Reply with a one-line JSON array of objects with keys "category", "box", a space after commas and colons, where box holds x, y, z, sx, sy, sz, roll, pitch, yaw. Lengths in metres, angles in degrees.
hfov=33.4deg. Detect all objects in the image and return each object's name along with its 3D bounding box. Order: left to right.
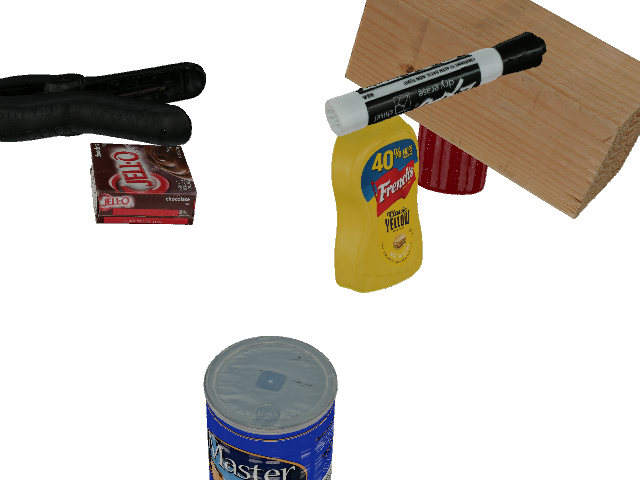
[{"category": "clamp", "box": [-0.155, -0.091, 0.695, 0.171, 0.039, 0.120, 4, 19, 7]}, {"category": "pudding box", "box": [-0.169, -0.054, 1.002, 0.090, 0.039, 0.113, 1, 25, -17]}, {"category": "coffee can", "box": [-0.040, 0.162, 0.856, 0.103, 0.140, 0.103, 1, 37, -1]}, {"category": "mustard bottle", "box": [0.052, -0.055, 0.978, 0.096, 0.192, 0.058, -21, 26, -40]}, {"category": "marker", "box": [0.060, -0.080, 0.536, 0.121, 0.020, 0.020, -21, 6, -15]}, {"category": "mug", "box": [0.160, -0.103, 1.223, 0.117, 0.081, 0.093, -11, 24, -39]}, {"category": "wood block", "box": [0.133, -0.120, 0.787, 0.206, 0.091, 0.090, 35, 46, 18]}]
